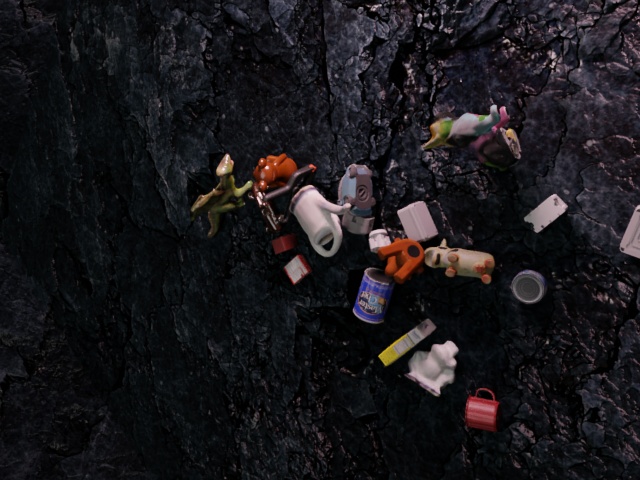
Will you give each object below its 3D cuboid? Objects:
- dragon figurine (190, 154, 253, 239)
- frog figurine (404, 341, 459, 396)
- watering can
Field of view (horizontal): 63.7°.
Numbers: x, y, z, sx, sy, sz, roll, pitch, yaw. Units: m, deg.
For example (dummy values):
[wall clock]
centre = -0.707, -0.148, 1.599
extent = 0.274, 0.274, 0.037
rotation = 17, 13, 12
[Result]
[dragon figurine]
centre = -0.385, -0.132, 1.854
extent = 0.123, 0.245, 0.403
rotation = 39, 117, 17
[frog figurine]
centre = 0.343, 0.368, 1.532
extent = 0.139, 0.120, 0.161
rotation = 27, 78, 37
[watering can]
centre = 0.005, -0.081, 1.619
extent = 0.227, 0.105, 0.340
rotation = 54, 154, 19
